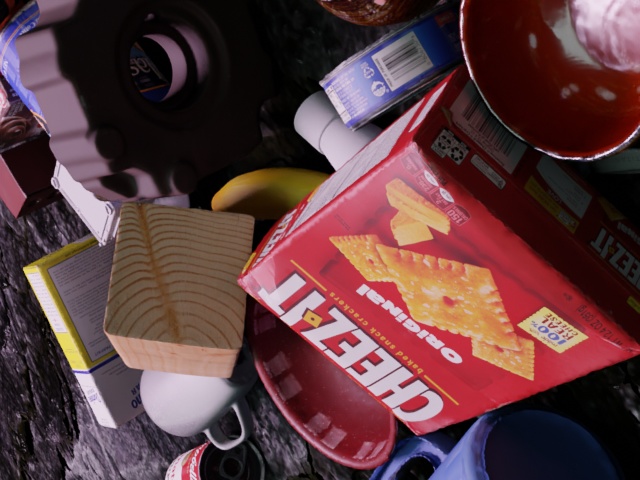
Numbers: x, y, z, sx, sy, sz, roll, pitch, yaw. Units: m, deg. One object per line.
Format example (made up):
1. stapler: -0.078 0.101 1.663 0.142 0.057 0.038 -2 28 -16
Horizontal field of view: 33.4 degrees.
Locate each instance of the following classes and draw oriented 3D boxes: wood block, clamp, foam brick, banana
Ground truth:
1. wood block: -0.101 0.044 0.782 0.206 0.090 0.091 116 160 -76
2. clamp: -0.087 -0.014 0.865 0.120 0.039 0.172 49 151 6
3. foam brick: -0.266 -0.065 1.020 0.051 0.078 0.053 58 146 5
4. banana: 0.001 -0.014 0.732 0.198 0.037 0.070 25 120 29

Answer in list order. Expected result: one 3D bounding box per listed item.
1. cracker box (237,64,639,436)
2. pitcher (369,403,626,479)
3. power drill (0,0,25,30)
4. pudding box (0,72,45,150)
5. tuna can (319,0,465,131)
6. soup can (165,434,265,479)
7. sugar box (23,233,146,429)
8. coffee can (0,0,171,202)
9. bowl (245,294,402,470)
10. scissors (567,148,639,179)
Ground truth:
1. cracker box: 0.068 0.021 0.617 0.164 0.072 0.214 41 144 -8
2. pitcher: 0.101 0.208 0.720 0.149 0.144 0.243 25 135 4
3. power drill: -0.277 -0.184 0.873 0.057 0.184 0.188 36 155 -14
4. pudding box: -0.257 -0.126 0.951 0.039 0.089 0.114 60 147 2
5. tuna can: 0.044 -0.095 0.590 0.034 0.086 0.086 59 146 -2
6. soup can: -0.105 0.233 1.046 0.068 0.068 0.102 58 147 2
7. sugar box: -0.208 0.085 1.045 0.048 0.093 0.176 -3 112 54
8. coffee can: -0.176 -0.116 0.842 0.140 0.102 0.103 51 145 12
9. bowl: 0.015 0.087 0.792 0.162 0.055 0.162 32 138 35
10. scissors: 0.135 -0.027 0.588 0.202 0.016 0.096 22 133 42
